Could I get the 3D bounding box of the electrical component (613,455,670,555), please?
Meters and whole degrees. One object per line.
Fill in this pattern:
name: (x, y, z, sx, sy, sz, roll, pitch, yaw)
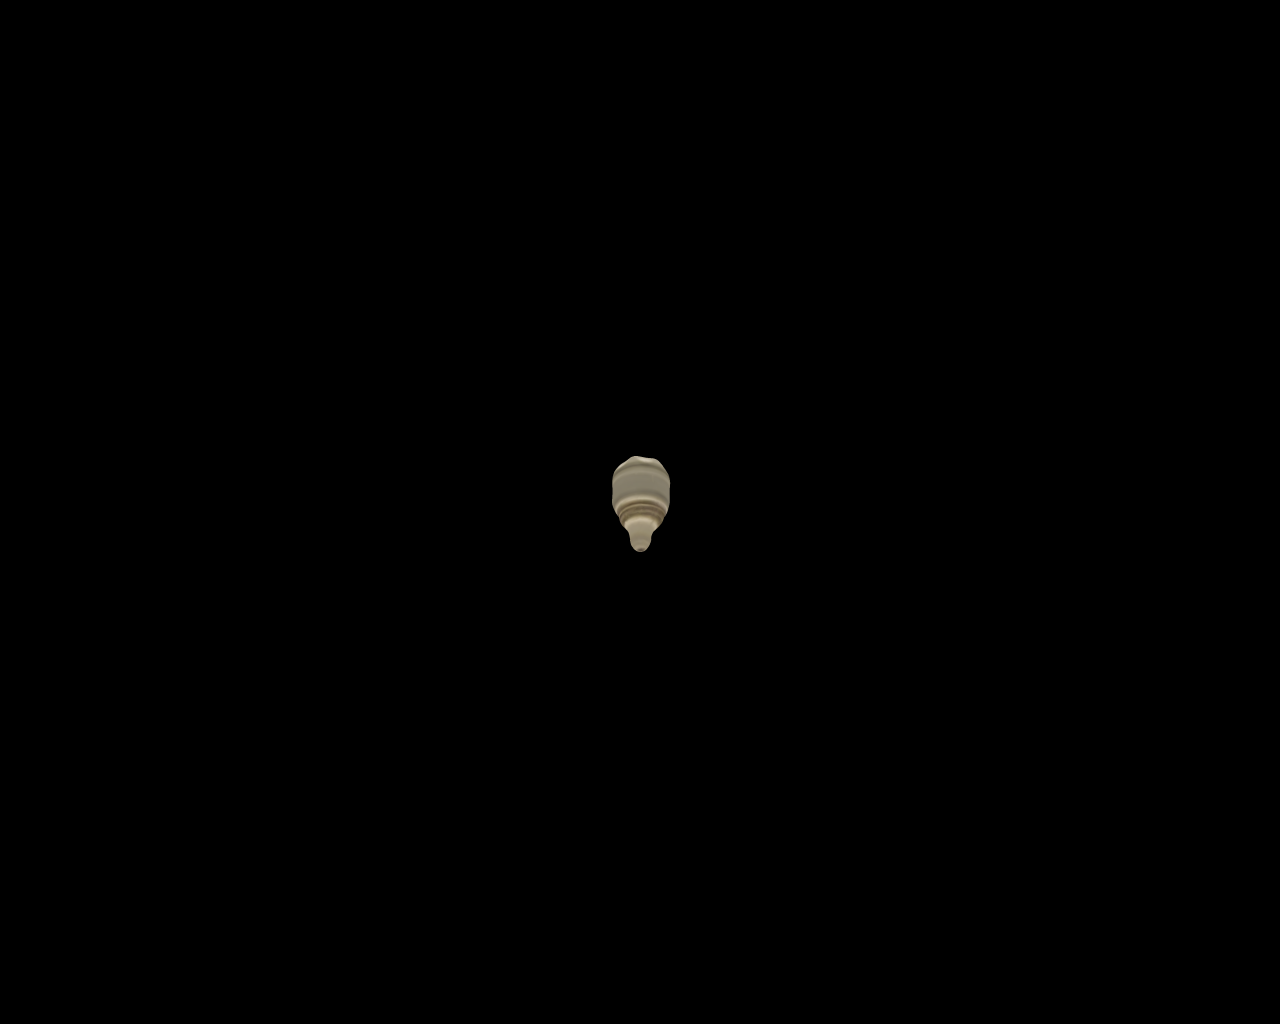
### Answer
electrical component: (0.001, -0.003, 0.650, 0.035, 0.061, 0.035, 0, -33, 0)
